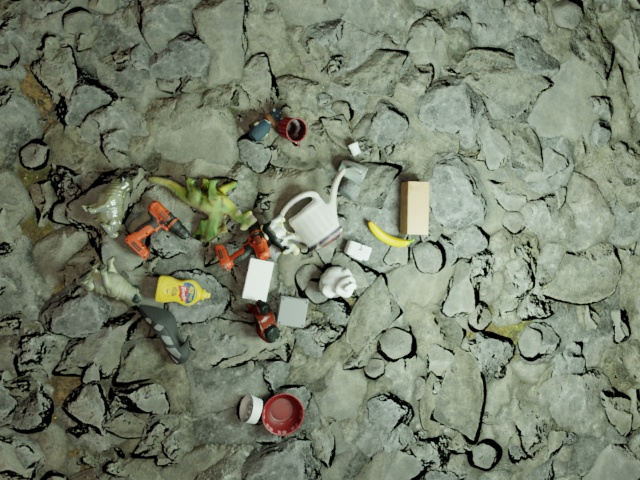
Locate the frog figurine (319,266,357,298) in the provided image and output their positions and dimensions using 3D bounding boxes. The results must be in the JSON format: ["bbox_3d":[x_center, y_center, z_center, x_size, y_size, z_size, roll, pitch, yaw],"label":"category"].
[{"bbox_3d":[0.065,0.165,1.948,0.138,0.159,0.122,-33,96,-8],"label":"frog figurine"}]

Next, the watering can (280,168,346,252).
[{"bbox_3d":[0.006,-0.098,1.948,0.346,0.105,0.223,-35,96,10],"label":"watering can"}]

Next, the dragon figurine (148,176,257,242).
[{"bbox_3d":[-0.430,-0.111,1.888,0.410,0.123,0.241,3,96,5],"label":"dragon figurine"}]
